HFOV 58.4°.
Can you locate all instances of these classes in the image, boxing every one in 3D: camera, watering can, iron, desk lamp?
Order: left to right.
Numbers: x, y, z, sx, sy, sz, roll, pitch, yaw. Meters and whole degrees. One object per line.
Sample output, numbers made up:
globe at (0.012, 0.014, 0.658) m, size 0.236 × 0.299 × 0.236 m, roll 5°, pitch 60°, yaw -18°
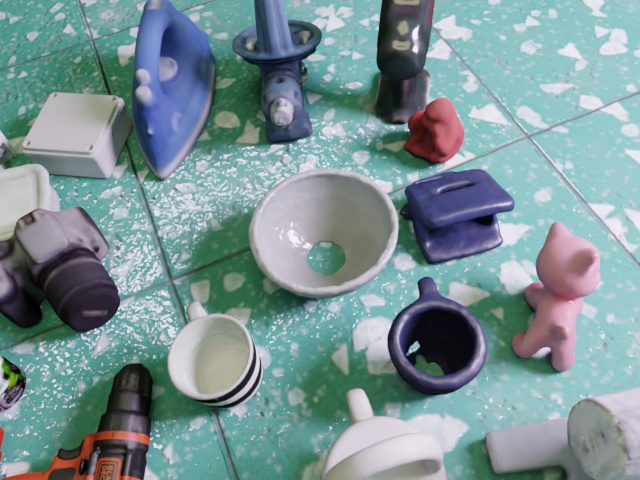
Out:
camera at (-0.301, 0.042, 0.645) m, size 0.143 × 0.101 × 0.136 m, roll -36°, pitch 62°, yaw -17°
iron at (-0.218, -0.225, 0.781) m, size 0.118 × 0.141 × 0.258 m, roll -4°, pitch 58°, yaw 3°
watering can at (0.055, 0.202, 0.457) m, size 0.101 × 0.194 × 0.172 m, roll -35°, pitch 61°, yaw -16°
desk lamp at (0.257, 0.165, 0.451) m, size 0.203 × 0.214 × 0.118 m, roll -10°, pitch 57°, yaw -1°

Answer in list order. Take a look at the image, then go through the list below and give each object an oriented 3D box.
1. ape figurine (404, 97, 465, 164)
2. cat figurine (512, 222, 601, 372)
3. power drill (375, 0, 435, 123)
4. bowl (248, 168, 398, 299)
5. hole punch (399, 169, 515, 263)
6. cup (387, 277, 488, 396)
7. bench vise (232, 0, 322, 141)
ape figurine at (0.149, -0.144, 0.728) m, size 0.076 × 0.092 × 0.077 m, roll -10°, pitch 57°, yaw -1°
cat figurine at (0.246, 0.052, 0.580) m, size 0.067 × 0.118 × 0.128 m, roll 14°, pitch 60°, yaw 14°
power drill at (0.112, -0.269, 0.740) m, size 0.075 × 0.209 × 0.229 m, roll 5°, pitch 58°, yaw 8°
bowl at (0.006, 0.002, 0.658) m, size 0.167 × 0.075 × 0.167 m, roll -2°, pitch 58°, yaw 4°
hole punch at (0.155, -0.041, 0.663) m, size 0.108 × 0.091 × 0.101 m, roll -14°, pitch 58°, yaw -4°
cup at (0.111, 0.105, 0.572) m, size 0.091 × 0.095 × 0.117 m, roll -6°, pitch 58°, yaw 1°
bench vise at (-0.045, -0.251, 0.736) m, size 0.121 × 0.220 × 0.207 m, roll -21°, pitch 58°, yaw -8°
